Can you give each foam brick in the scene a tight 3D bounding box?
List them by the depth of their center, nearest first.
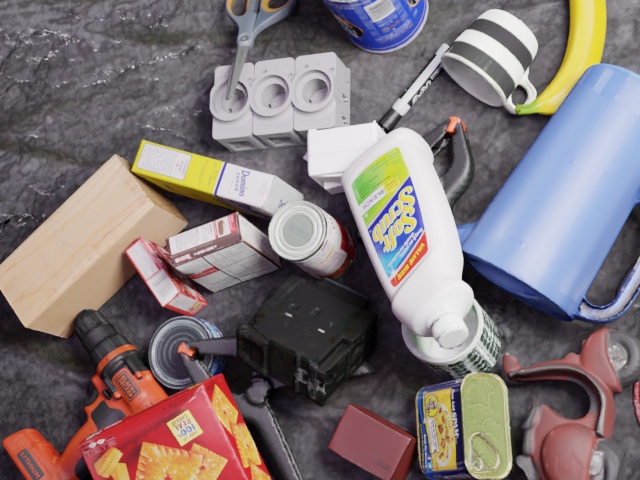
[{"bbox_3d":[0.058,0.212,1.108,0.078,0.051,0.053,27,88,24],"label":"foam brick"}]

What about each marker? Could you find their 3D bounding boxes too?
[{"bbox_3d":[0.107,-0.169,1.201,0.020,0.020,0.121,41,93,24],"label":"marker"}]

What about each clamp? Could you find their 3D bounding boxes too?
[{"bbox_3d":[-0.054,0.157,1.155,0.210,0.036,0.164,34,87,10],"label":"clamp"},{"bbox_3d":[0.109,-0.053,1.162,0.120,0.039,0.171,12,79,17],"label":"clamp"}]

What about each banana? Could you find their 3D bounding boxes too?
[{"bbox_3d":[0.270,-0.209,1.130,0.037,0.069,0.198,-5,62,64],"label":"banana"}]

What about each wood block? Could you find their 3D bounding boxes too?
[{"bbox_3d":[-0.271,0.009,1.258,0.206,0.090,0.090,-43,67,6],"label":"wood block"}]

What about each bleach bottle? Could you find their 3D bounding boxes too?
[{"bbox_3d":[0.097,0.002,1.046,0.103,0.068,0.251,-38,41,17],"label":"bleach bottle"}]

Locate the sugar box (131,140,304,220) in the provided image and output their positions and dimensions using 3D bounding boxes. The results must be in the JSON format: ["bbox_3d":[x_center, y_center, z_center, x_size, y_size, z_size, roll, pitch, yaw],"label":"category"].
[{"bbox_3d":[-0.116,-0.064,1.217,0.176,0.093,0.048,19,85,24],"label":"sugar box"}]

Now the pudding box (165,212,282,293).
[{"bbox_3d":[-0.105,0.016,1.183,0.090,0.113,0.039,-21,68,14],"label":"pudding box"}]

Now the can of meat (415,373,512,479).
[{"bbox_3d":[0.140,0.188,1.060,0.084,0.057,0.102,-25,62,56],"label":"can of meat"}]

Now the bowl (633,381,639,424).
[{"bbox_3d":[0.378,0.145,1.005,0.162,0.055,0.162,-5,76,19],"label":"bowl"}]

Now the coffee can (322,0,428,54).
[{"bbox_3d":[0.054,-0.281,1.182,0.103,0.140,0.103,-5,75,19],"label":"coffee can"}]

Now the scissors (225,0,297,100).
[{"bbox_3d":[-0.069,-0.240,1.247,0.096,0.016,0.202,-12,49,5],"label":"scissors"}]

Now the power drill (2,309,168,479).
[{"bbox_3d":[-0.274,0.197,1.230,0.188,0.057,0.184,-44,67,5],"label":"power drill"}]

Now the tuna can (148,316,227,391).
[{"bbox_3d":[-0.151,0.130,1.214,0.086,0.033,0.086,-5,76,20],"label":"tuna can"}]

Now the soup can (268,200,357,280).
[{"bbox_3d":[-0.008,0.001,1.156,0.069,0.102,0.068,-5,75,19],"label":"soup can"}]

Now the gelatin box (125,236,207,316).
[{"bbox_3d":[-0.176,0.042,1.224,0.030,0.073,0.089,-40,67,6],"label":"gelatin box"}]

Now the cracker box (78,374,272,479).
[{"bbox_3d":[-0.136,0.272,1.120,0.164,0.072,0.214,-26,86,16],"label":"cracker box"}]

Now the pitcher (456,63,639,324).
[{"bbox_3d":[0.261,-0.044,1.060,0.243,0.149,0.145,-57,26,-4],"label":"pitcher"}]
